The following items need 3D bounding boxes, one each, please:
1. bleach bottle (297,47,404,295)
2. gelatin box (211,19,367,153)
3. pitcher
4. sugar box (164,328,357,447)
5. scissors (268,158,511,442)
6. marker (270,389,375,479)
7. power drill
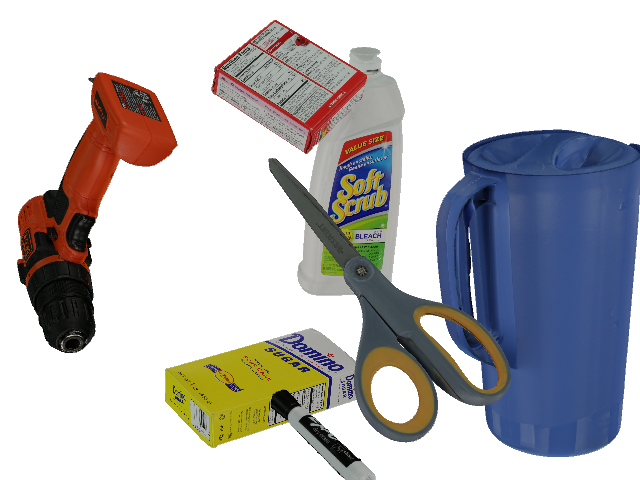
[{"bbox_3d":[0.031,-0.069,1.079,0.102,0.251,0.068,-2,25,-8],"label":"bleach bottle"},{"bbox_3d":[-0.023,-0.113,0.778,0.089,0.073,0.030,33,-35,14],"label":"gelatin box"},{"bbox_3d":[0.172,0.043,0.827,0.149,0.243,0.145,0,19,12],"label":"pitcher"},{"bbox_3d":[-0.054,0.141,1.052,0.175,0.048,0.093,-16,32,-32],"label":"sugar box"},{"bbox_3d":[0.017,0.038,0.622,0.202,0.096,0.016,37,-23,16],"label":"scissors"},{"bbox_3d":[-0.001,0.152,0.822,0.020,0.020,0.121,0,26,-39],"label":"marker"},{"bbox_3d":[-0.185,-0.026,0.858,0.057,0.188,0.184,18,26,-35],"label":"power drill"}]
